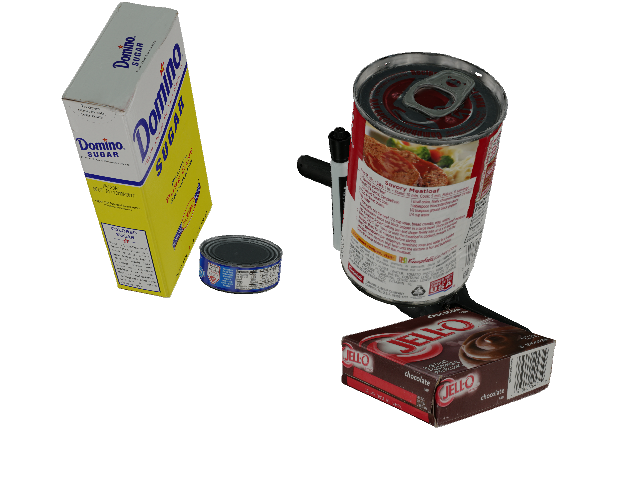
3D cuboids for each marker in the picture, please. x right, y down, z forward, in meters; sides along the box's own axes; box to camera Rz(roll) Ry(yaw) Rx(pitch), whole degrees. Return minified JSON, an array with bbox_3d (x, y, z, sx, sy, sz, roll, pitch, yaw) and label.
[{"bbox_3d":[0.018,-0.044,0.919,0.020,0.121,0.020,-2,37,1],"label":"marker"}]

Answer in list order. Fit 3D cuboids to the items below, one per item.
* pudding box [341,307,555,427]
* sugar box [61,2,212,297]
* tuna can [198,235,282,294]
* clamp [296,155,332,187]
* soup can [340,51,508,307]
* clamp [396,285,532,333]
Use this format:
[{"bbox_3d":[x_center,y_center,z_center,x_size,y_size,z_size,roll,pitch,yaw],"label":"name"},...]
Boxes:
[{"bbox_3d":[0.083,0.080,0.700,0.113,0.039,0.090,-8,18,-39],"label":"pudding box"},{"bbox_3d":[-0.111,-0.053,0.687,0.048,0.093,0.176,12,-38,10],"label":"sugar box"},{"bbox_3d":[-0.083,0.025,1.105,0.086,0.034,0.086,5,20,-2],"label":"tuna can"},{"bbox_3d":[0.081,-0.052,1.251,0.164,0.036,0.210,-16,52,-29],"label":"clamp"},{"bbox_3d":[0.046,-0.027,0.500,0.068,0.102,0.068,2,42,-2],"label":"soup can"},{"bbox_3d":[0.131,0.066,1.060,0.120,0.039,0.171,-4,44,-24],"label":"clamp"}]
